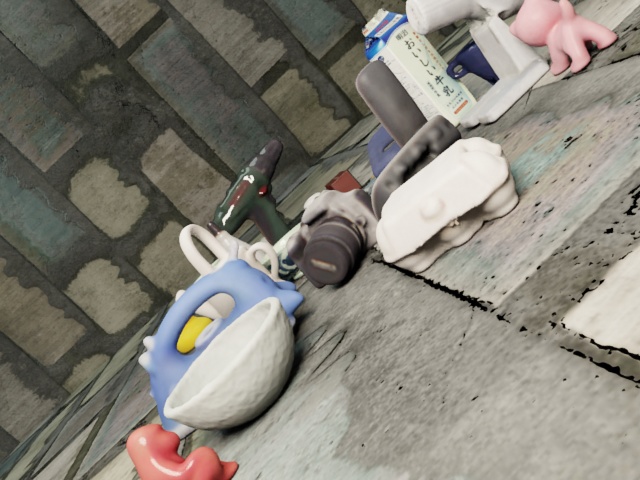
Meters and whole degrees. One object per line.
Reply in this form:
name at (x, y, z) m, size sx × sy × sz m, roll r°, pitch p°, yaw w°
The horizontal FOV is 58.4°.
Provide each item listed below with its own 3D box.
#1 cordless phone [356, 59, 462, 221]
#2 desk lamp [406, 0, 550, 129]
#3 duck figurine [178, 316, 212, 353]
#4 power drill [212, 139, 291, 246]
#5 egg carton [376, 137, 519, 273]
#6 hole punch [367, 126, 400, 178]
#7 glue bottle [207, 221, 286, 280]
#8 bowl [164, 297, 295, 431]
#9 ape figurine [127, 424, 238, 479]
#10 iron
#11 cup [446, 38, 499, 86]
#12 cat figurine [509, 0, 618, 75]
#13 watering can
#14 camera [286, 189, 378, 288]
cordless phone at (0.090, -0.118, 0.712) m, size 0.148 × 0.185 × 0.094 m, roll -47°, pitch 11°, yaw -22°
desk lamp at (0.242, -0.313, 0.849) m, size 0.203 × 0.213 × 0.118 m, roll -45°, pitch 10°, yaw -7°
duck figurine at (-0.292, 0.186, 1.243) m, size 0.077 × 0.086 × 0.105 m, roll -37°, pitch 12°, yaw 34°
power drill at (-0.103, -0.069, 1.209) m, size 0.230 × 0.208 × 0.075 m, roll -46°, pitch 10°, yaw -15°
egg carton at (0.123, -0.035, 0.569) m, size 0.150 × 0.069 × 0.107 m, roll -39°, pitch 11°, yaw 25°
hole punch at (0.134, -0.151, 0.953) m, size 0.108 × 0.091 × 0.101 m, roll -38°, pitch 11°, yaw 26°
glue bottle at (-0.144, 0.032, 1.049) m, size 0.078 × 0.173 × 0.037 m, roll -41°, pitch 10°, yaw 15°
bowl at (-0.082, 0.144, 0.612) m, size 0.167 × 0.075 × 0.167 m, roll -42°, pitch 10°, yaw 9°
ape figurine at (-0.133, 0.203, 0.517) m, size 0.076 × 0.092 × 0.077 m, roll -48°, pitch 11°, yaw -25°
iron at (-0.146, 0.128, 0.740) m, size 0.258 × 0.141 × 0.118 m, roll -44°, pitch 10°, yaw -4°
cup at (0.278, -0.290, 0.952) m, size 0.117 × 0.095 × 0.092 m, roll -37°, pitch 12°, yaw 33°
cat figurine at (0.302, -0.279, 0.744) m, size 0.067 × 0.118 × 0.127 m, roll -42°, pitch 10°, yaw 6°
watering can at (-0.145, 0.060, 0.870) m, size 0.173 × 0.194 × 0.101 m, roll -44°, pitch 10°, yaw -3°
camera at (0.007, 0.003, 0.779) m, size 0.143 × 0.101 × 0.137 m, roll -37°, pitch 11°, yaw 31°
